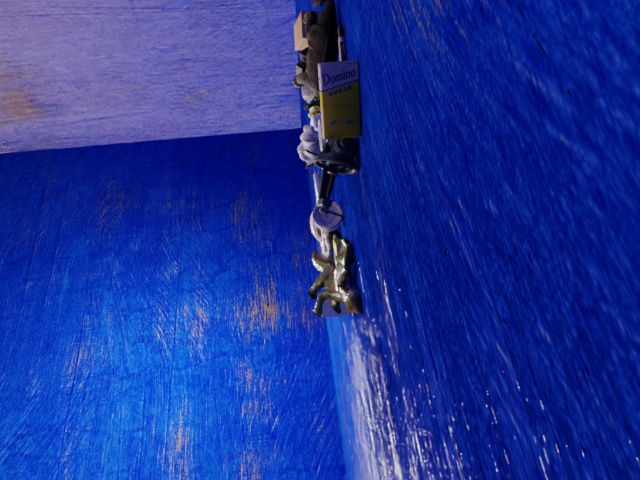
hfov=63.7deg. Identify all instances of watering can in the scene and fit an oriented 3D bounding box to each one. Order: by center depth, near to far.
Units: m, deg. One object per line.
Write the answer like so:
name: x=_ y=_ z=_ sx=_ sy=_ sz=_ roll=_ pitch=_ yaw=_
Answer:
watering can: x=0.007 y=-0.109 z=2.174 sx=0.104 sy=0.348 sz=0.224 roll=-6 pitch=0 yaw=-3

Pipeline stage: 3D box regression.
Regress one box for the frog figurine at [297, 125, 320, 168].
frog figurine: x=-0.032 y=-0.386 z=2.059 sx=0.136 sy=0.157 sz=0.125 roll=-14 pitch=20 yaw=30

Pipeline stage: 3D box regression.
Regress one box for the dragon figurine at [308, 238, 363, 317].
dragon figurine: x=0.055 y=0.100 z=1.693 sx=0.122 sy=0.238 sz=0.420 roll=13 pitch=36 yaw=-26
